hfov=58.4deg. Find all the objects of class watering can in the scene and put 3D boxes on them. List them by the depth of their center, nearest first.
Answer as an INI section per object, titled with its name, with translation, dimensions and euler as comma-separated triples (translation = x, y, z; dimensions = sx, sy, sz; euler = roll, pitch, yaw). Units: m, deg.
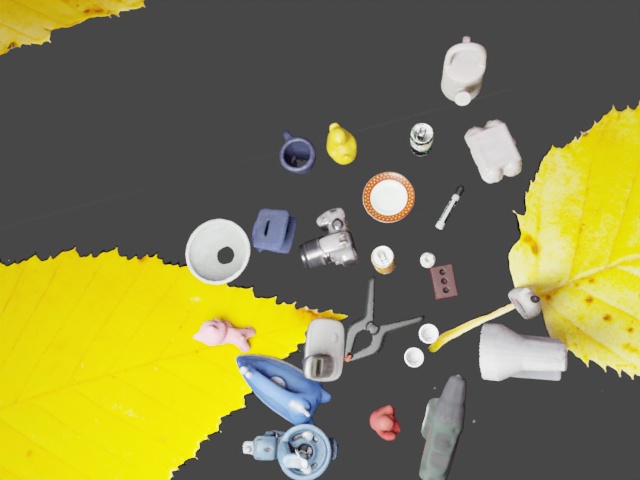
[watering can]
translation = 0.350, -0.410, 1.380
dimensions = 0.101, 0.194, 0.173
euler = -18, 77, 6

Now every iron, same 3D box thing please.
[iron]
translation = -0.109, 0.342, 1.339
dimensions = 0.258, 0.141, 0.119
euler = 28, 85, 13

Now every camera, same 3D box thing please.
[camera]
translation = 0.013, 0.005, 1.403
dimensions = 0.136, 0.101, 0.143
euler = -18, 77, 5

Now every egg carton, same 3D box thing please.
[egg carton]
translation = 0.424, -0.217, 1.397
dimensions = 0.107, 0.069, 0.150
euler = -22, 77, 4

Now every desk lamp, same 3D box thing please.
[desk lamp]
translation = 0.437, 0.246, 1.235
dimensions = 0.203, 0.214, 0.118
euler = 2, 80, 9

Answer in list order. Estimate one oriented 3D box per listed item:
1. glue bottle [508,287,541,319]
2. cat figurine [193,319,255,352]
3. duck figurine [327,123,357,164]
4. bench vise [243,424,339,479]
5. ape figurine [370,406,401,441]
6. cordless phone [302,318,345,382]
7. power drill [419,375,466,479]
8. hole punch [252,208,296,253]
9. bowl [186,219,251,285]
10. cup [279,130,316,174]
[glue bottle]
translation = 0.463, 0.136, 1.272
dimensions = 0.037, 0.173, 0.078
euler = -37, 76, 1
[cat figurine]
translation = -0.235, 0.229, 1.391
dimensions = 0.127, 0.118, 0.067
euler = 11, 81, 11
[duck figurine]
translation = 0.052, -0.248, 1.452
dimensions = 0.077, 0.086, 0.104
euler = -21, 77, 5
[bench vise]
translation = -0.072, 0.483, 1.267
dimensions = 0.207, 0.220, 0.121
euler = -17, 77, 6
[ape figurine]
translation = 0.150, 0.418, 1.310
dimensions = 0.076, 0.092, 0.078
euler = 17, 83, 12
[cordless phone]
translation = 0.000, 0.253, 1.316
dimensions = 0.094, 0.185, 0.147
euler = 0, 79, 9
[power drill]
translation = 0.265, 0.399, 1.236
dimensions = 0.075, 0.208, 0.230
euler = 13, 82, 11
[hole punch]
translation = -0.121, -0.023, 1.434
dimensions = 0.101, 0.091, 0.109
euler = 10, 81, 11
[bowl]
translation = -0.249, 0.034, 1.452
dimensions = 0.167, 0.075, 0.167
euler = -2, 79, 9
[cup]
translation = -0.056, -0.216, 1.458
dimensions = 0.091, 0.095, 0.117
euler = -30, 76, 3
